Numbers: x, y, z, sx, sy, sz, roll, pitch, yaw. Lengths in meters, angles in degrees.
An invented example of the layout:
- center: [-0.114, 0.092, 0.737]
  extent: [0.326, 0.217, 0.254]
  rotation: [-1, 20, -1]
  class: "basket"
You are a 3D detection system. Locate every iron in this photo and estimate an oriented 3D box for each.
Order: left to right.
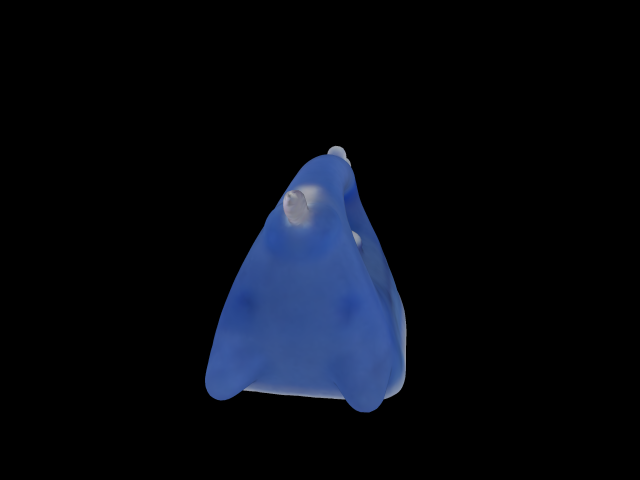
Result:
- center: [0.004, 0.001, 0.400]
  extent: [0.118, 0.141, 0.258]
  rotation: [3, 22, 7]
  class: "iron"
